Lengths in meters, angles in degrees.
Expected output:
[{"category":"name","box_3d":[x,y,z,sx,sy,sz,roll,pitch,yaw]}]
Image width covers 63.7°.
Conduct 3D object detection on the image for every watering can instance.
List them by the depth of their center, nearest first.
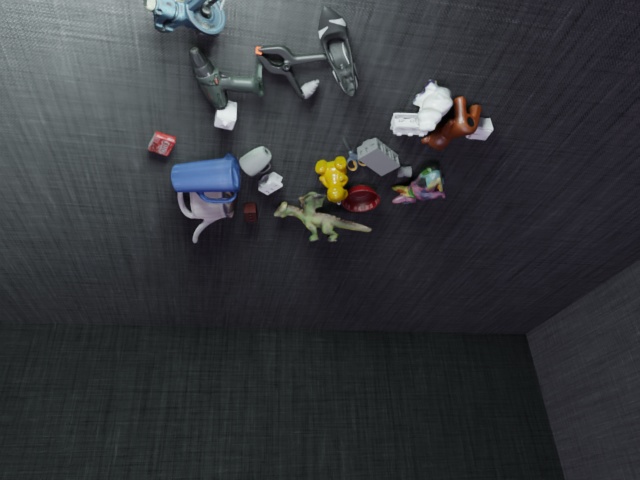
[{"category":"watering can","box_3d":[-0.460,-0.123,2.125,0.224,0.106,0.339,-2,132,0]}]

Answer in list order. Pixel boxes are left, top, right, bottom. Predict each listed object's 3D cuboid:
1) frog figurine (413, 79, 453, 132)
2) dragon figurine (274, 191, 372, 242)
[{"category":"frog figurine","box_3d":[0.371,-0.418,1.670,0.122,0.163,0.135,22,141,-39]},{"category":"dragon figurine","box_3d":[0.007,-0.111,2.208,0.410,0.125,0.237,-2,142,13]}]
